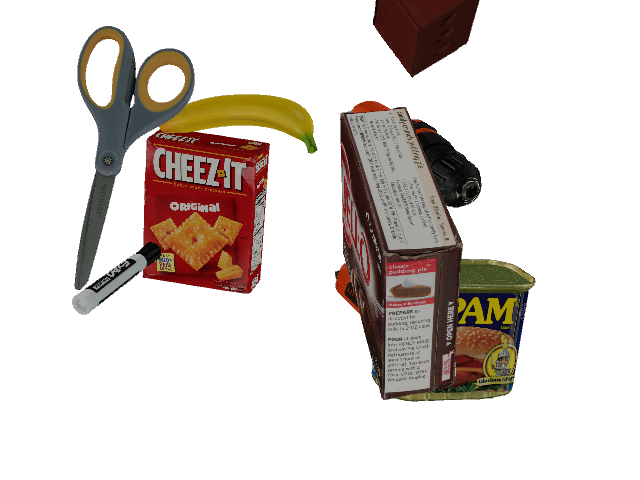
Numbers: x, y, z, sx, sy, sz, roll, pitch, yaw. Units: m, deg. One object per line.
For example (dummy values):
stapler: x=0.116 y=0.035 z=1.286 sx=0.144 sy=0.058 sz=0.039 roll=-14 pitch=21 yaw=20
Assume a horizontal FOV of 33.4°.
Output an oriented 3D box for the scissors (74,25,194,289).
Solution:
scissors: x=-0.136 y=-0.065 z=0.785 sx=0.096 sy=0.202 sz=0.016 roll=-4 pitch=-15 yaw=-8

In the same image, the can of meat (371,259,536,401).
can of meat: x=0.088 y=0.060 z=0.724 sx=0.102 sy=0.084 sz=0.057 roll=1 pitch=16 yaw=-18

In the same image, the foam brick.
foam brick: x=0.072 y=-0.161 z=0.739 sx=0.053 sy=0.051 sz=0.078 roll=-32 pitch=-14 yaw=-8

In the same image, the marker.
marker: x=-0.183 y=0.032 z=0.976 sx=0.020 sy=0.020 sz=0.121 roll=0 pitch=24 yaw=28

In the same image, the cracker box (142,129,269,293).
cracker box: x=-0.165 y=-0.040 z=1.518 sx=0.164 sy=0.214 sz=0.072 roll=9 pitch=23 yaw=10

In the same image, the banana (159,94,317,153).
banana: x=-0.089 y=-0.144 z=1.244 sx=0.198 sy=0.037 sz=0.069 roll=8 pitch=41 yaw=17

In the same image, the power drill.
power drill: x=0.073 y=-0.014 z=0.946 sx=0.057 sy=0.188 sz=0.185 roll=-4 pitch=26 yaw=-25

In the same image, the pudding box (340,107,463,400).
pudding box: x=0.035 y=0.003 z=0.507 sx=0.039 sy=0.090 sz=0.113 roll=-9 pitch=40 yaw=-6
